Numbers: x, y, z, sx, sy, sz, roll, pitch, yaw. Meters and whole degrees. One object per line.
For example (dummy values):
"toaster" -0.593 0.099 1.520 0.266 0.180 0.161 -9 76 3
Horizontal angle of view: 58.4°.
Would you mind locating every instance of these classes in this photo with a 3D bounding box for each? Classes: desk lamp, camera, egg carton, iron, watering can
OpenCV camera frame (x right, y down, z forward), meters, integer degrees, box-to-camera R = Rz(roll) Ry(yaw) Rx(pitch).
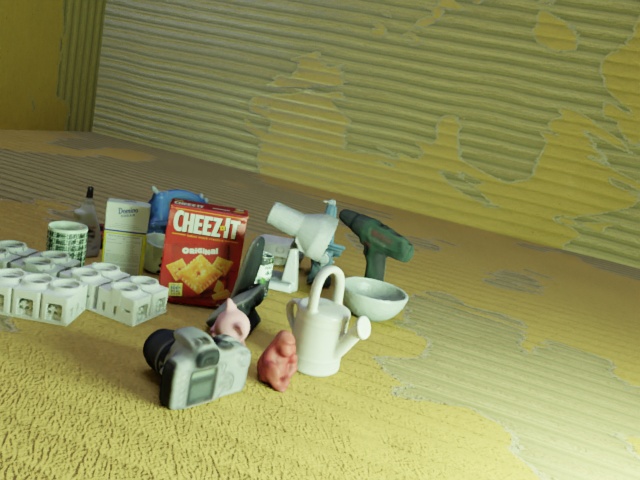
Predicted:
"desk lamp" -0.070 0.019 1.440 0.203 0.213 0.118 11 13 -3
"camera" -0.201 0.180 0.896 0.136 0.101 0.144 23 17 39
"egg carton" -0.122 0.031 1.661 0.150 0.069 0.107 10 13 -10
"iron" -0.418 -0.091 1.754 0.259 0.141 0.118 -1 19 -45
"watering can" 0.012 0.142 1.041 0.172 0.194 0.101 15 13 13

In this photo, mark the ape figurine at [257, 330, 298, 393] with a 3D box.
"ape figurine" -0.066 0.197 0.964 0.078 0.092 0.075 -1 18 -44

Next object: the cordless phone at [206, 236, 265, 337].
"cordless phone" -0.157 0.086 1.143 0.094 0.185 0.147 13 13 3

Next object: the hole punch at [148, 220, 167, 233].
"hole punch" -0.443 -0.019 1.541 0.100 0.091 0.109 23 17 39

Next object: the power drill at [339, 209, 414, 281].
"power drill" 0.131 0.043 1.531 0.228 0.208 0.076 19 15 27

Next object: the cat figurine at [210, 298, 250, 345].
"cat figurine" -0.157 0.155 1.004 0.067 0.118 0.127 10 13 -7

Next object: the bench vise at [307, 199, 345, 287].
"bench vise" 0.026 0.007 1.563 0.122 0.220 0.207 7 14 -20

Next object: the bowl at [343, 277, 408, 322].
"bowl" 0.123 0.150 1.370 0.167 0.075 0.167 11 13 -2

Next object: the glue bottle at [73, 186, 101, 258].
"glue bottle" -0.556 -0.044 1.362 0.037 0.173 0.078 21 16 36
